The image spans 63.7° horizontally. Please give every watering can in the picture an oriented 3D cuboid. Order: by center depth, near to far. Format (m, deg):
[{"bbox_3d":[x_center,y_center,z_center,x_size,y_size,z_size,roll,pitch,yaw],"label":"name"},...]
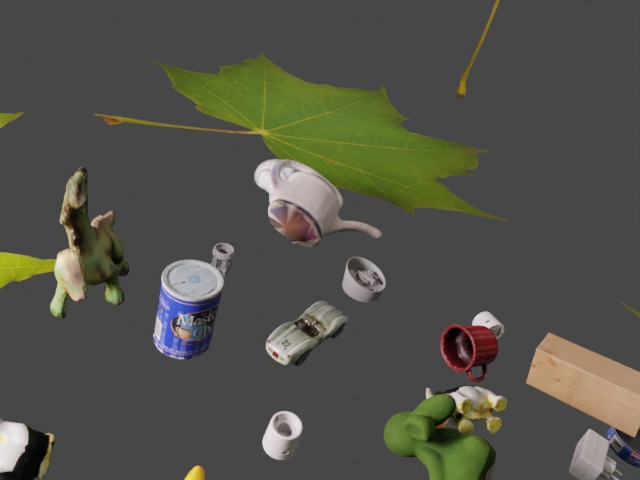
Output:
[{"bbox_3d":[0.004,-0.066,1.320,0.346,0.102,0.229,39,45,-7],"label":"watering can"}]

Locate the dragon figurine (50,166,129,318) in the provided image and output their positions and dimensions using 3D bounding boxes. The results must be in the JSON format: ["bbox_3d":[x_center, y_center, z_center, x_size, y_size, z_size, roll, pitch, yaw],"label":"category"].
[{"bbox_3d":[-0.415,-0.019,0.937,0.122,0.237,0.420,2,36,-17],"label":"dragon figurine"}]

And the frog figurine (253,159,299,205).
[{"bbox_3d":[-0.109,-0.151,1.405,0.136,0.121,0.162,27,14,-24],"label":"frog figurine"}]
